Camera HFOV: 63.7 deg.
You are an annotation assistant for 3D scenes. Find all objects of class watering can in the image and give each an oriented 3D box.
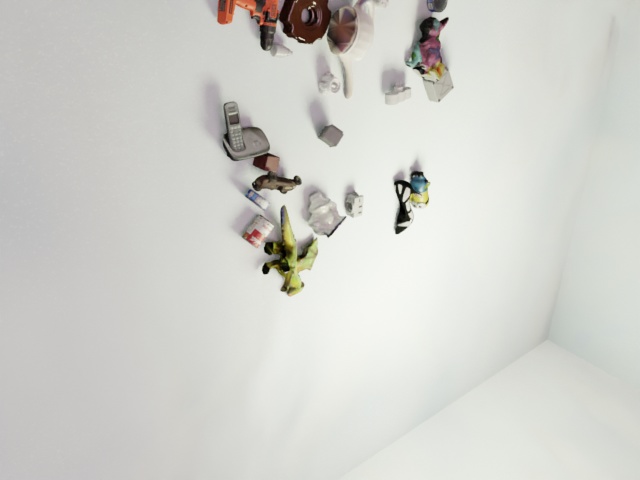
[{"bbox_3d":[0.105,-0.649,1.740,0.226,0.105,0.342,-19,128,-58],"label":"watering can"}]

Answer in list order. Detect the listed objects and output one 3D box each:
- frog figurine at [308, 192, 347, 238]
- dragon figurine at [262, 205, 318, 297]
[{"bbox_3d":[0.006,-0.098,1.954,0.138,0.123,0.159,-44,96,-3],"label":"frog figurine"},{"bbox_3d":[-0.091,0.046,1.944,0.245,0.123,0.404,-18,125,-54],"label":"dragon figurine"}]
